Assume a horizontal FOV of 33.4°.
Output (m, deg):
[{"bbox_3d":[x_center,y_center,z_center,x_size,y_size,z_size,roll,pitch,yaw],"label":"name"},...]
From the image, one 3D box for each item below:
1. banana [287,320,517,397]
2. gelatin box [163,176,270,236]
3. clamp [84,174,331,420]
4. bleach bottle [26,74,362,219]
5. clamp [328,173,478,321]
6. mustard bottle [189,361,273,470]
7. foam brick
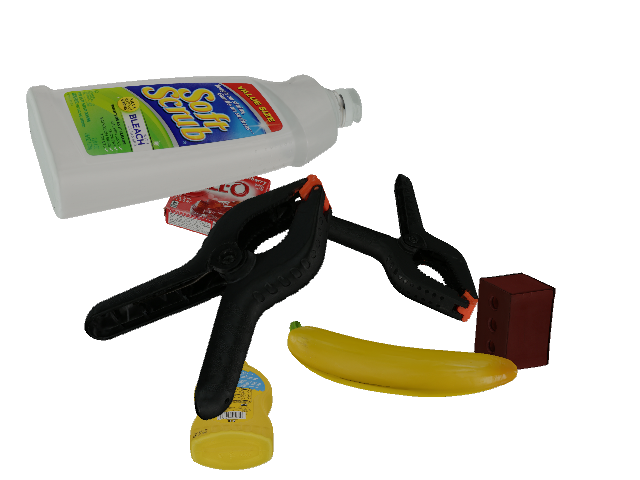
[{"bbox_3d":[0.051,0.092,0.837,0.198,0.037,0.069,11,30,23],"label":"banana"},{"bbox_3d":[-0.104,-0.040,1.075,0.089,0.073,0.030,17,-38,5],"label":"gelatin box"},{"bbox_3d":[-0.049,0.030,0.646,0.120,0.171,0.039,41,-16,34],"label":"clamp"},{"bbox_3d":[-0.090,-0.089,0.825,0.250,0.102,0.068,-13,-32,-19],"label":"bleach bottle"},{"bbox_3d":[0.085,0.011,1.161,0.164,0.036,0.210,-15,51,-32],"label":"clamp"},{"bbox_3d":[-0.106,0.199,1.299,0.096,0.058,0.191,-2,27,-2],"label":"mustard bottle"},{"bbox_3d":[0.181,0.075,0.998,0.051,0.078,0.053,-7,18,-26],"label":"foam brick"}]
